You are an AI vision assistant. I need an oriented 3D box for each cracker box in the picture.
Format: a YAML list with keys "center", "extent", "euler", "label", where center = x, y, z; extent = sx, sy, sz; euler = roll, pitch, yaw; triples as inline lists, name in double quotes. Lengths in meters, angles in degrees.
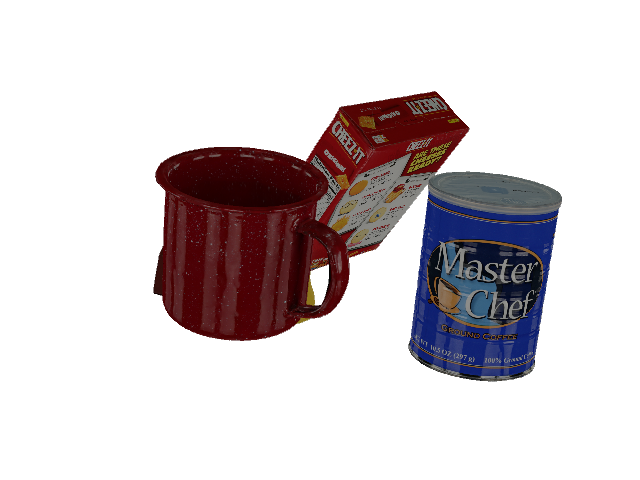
- center: [0.043, -0.063, 1.186]
  extent: [0.163, 0.072, 0.214]
  euler: [-17, -29, -44]
  label: "cracker box"

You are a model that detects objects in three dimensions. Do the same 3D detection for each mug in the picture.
- center: [-0.035, 0.005, 0.582]
  extent: [0.117, 0.081, 0.093]
  euler: [19, 27, 27]
  label: "mug"

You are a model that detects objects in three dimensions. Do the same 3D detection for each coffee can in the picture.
- center: [0.128, 0.026, 0.841]
  extent: [0.103, 0.140, 0.103]
  euler: [5, 17, -2]
  label: "coffee can"

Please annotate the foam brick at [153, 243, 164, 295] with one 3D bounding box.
- center: [-0.132, 0.032, 1.131]
  extent: [0.078, 0.051, 0.053]
  euler: [15, 31, 1]
  label: "foam brick"

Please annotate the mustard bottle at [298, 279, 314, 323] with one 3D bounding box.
- center: [-0.052, 0.021, 1.449]
  extent: [0.096, 0.192, 0.058]
  euler: [-5, 25, -18]
  label: "mustard bottle"
